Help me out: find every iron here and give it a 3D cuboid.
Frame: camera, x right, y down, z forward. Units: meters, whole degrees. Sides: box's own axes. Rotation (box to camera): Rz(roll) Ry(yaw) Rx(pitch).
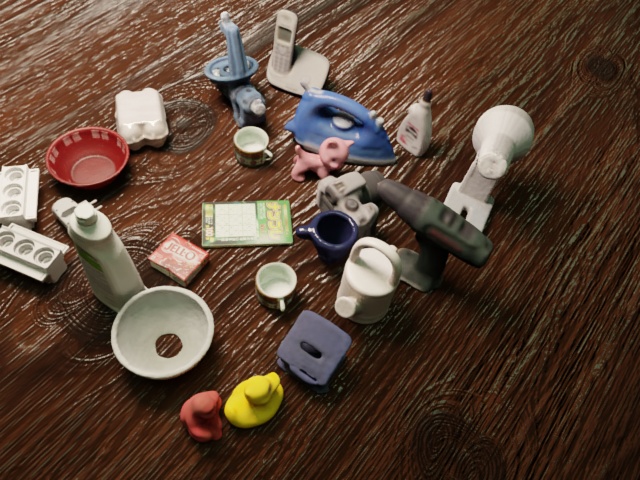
[{"bbox_3d":[0.058,-0.259,1.255,0.258,0.141,0.119,20,56,6],"label":"iron"}]

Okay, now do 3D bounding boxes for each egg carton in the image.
[{"bbox_3d":[-0.390,-0.266,1.248,0.107,0.069,0.150,-11,58,-14],"label":"egg carton"}]

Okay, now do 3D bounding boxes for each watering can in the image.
[{"bbox_3d":[0.089,0.070,1.008,0.101,0.194,0.173,14,56,3],"label":"watering can"}]

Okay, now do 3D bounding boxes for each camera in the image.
[{"bbox_3d":[0.081,-0.086,1.168,0.137,0.101,0.143,-27,63,-22],"label":"camera"}]

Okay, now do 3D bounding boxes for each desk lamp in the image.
[{"bbox_3d":[0.342,-0.142,1.169,0.117,0.213,0.203,24,57,9],"label":"desk lamp"}]

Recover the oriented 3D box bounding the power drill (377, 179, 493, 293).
[{"bbox_3d":[0.192,0.002,1.057,0.229,0.208,0.076,26,57,11],"label":"power drill"}]

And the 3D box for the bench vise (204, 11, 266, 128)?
[{"bbox_3d":[-0.169,-0.373,1.256,0.207,0.220,0.122,38,60,18],"label":"bench vise"}]

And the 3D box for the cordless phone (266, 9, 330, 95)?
[{"bbox_3d":[-0.047,-0.434,1.333,0.147,0.185,0.094,19,56,6],"label":"cordless phone"}]

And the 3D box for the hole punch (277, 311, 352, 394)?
[{"bbox_3d":[-0.010,0.192,0.977,0.108,0.091,0.101,31,58,14],"label":"hole punch"}]

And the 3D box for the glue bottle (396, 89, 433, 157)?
[{"bbox_3d":[0.218,-0.264,1.260,0.078,0.173,0.037,40,61,19],"label":"glue bottle"}]

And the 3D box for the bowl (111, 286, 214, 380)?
[{"bbox_3d":[-0.262,0.167,0.972,0.167,0.075,0.167,3,56,-5],"label":"bowl"}]

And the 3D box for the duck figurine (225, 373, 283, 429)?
[{"bbox_3d":[-0.106,0.253,0.927,0.105,0.086,0.077,-30,65,-24],"label":"duck figurine"}]

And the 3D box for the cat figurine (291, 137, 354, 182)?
[{"bbox_3d":[0.006,-0.179,1.210,0.128,0.118,0.067,4,56,-4],"label":"cat figurine"}]

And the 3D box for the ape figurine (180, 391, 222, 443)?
[{"bbox_3d":[-0.184,0.271,0.902,0.076,0.092,0.078,25,57,10],"label":"ape figurine"}]

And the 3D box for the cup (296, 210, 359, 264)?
[{"bbox_3d":[0.010,0.004,1.102,0.118,0.095,0.091,0,56,-7],"label":"cup"}]
